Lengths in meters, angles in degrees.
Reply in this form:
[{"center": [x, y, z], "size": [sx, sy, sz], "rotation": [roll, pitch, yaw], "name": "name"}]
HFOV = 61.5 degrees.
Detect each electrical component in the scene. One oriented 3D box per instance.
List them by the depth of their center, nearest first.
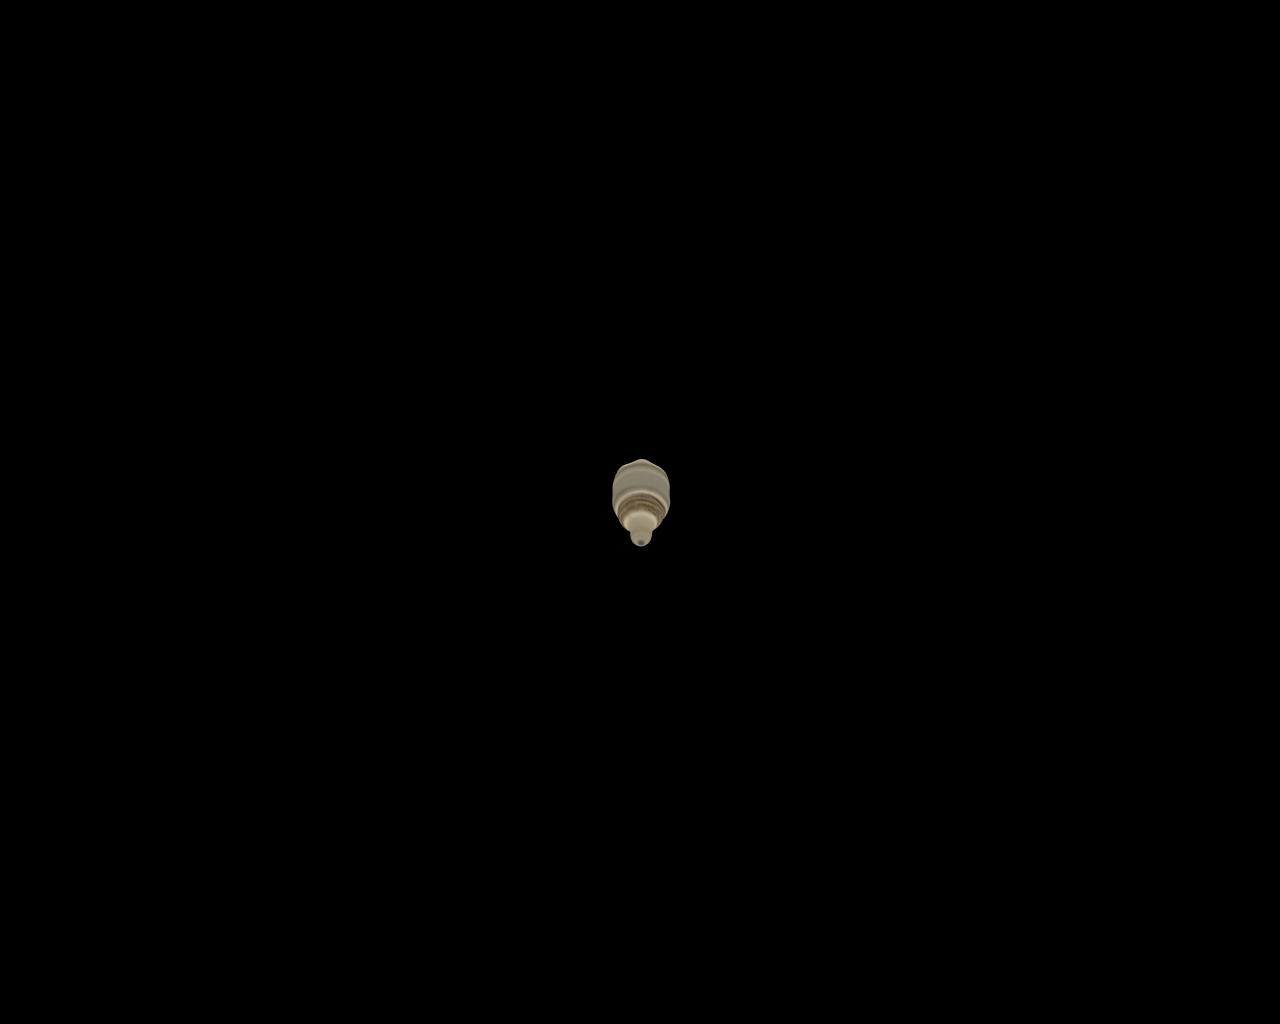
[{"center": [0.001, -0.003, 0.650], "size": [0.035, 0.035, 0.061], "rotation": [0, 44, 0], "name": "electrical component"}]
